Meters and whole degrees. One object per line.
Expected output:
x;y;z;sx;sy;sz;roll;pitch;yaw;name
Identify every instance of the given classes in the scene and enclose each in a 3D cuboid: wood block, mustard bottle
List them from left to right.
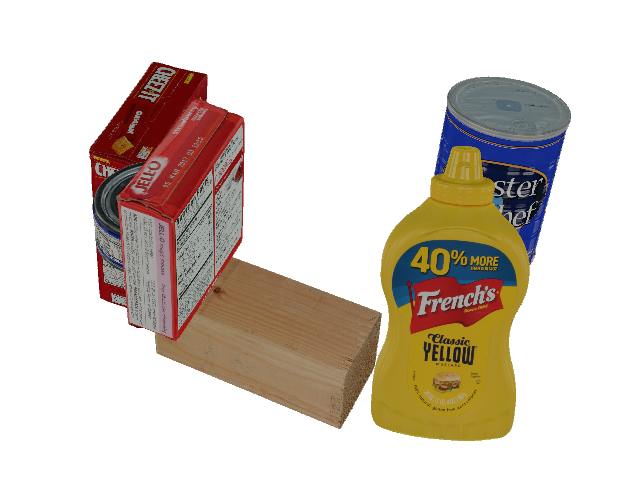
-0.053;0.092;1.060;0.206;0.090;0.090;20;48;16;wood block
0.087;0.033;0.701;0.096;0.192;0.058;5;15;5;mustard bottle

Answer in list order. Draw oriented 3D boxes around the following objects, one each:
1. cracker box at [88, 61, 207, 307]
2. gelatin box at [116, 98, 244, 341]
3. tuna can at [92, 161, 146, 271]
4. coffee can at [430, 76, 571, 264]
-0.181;-0.055;1.135;0.072;0.214;0.164;15;45;8;cracker box
-0.064;-0.009;0.497;0.030;0.089;0.073;19;49;12;gelatin box
-0.108;-0.016;0.710;0.086;0.034;0.086;1;40;-1;tuna can
0.149;-0.055;0.918;0.102;0.140;0.103;4;34;-3;coffee can
